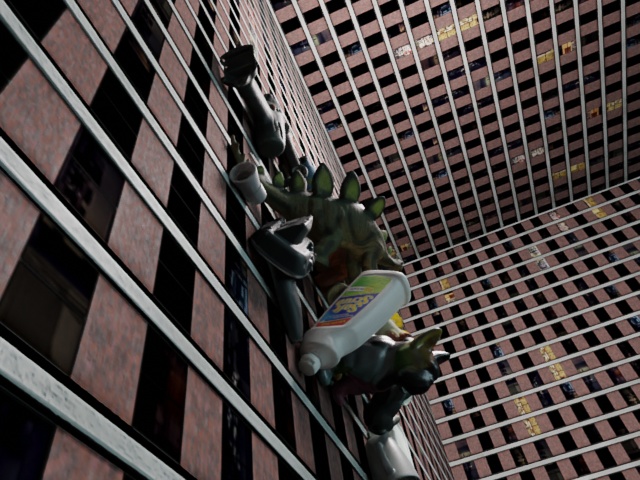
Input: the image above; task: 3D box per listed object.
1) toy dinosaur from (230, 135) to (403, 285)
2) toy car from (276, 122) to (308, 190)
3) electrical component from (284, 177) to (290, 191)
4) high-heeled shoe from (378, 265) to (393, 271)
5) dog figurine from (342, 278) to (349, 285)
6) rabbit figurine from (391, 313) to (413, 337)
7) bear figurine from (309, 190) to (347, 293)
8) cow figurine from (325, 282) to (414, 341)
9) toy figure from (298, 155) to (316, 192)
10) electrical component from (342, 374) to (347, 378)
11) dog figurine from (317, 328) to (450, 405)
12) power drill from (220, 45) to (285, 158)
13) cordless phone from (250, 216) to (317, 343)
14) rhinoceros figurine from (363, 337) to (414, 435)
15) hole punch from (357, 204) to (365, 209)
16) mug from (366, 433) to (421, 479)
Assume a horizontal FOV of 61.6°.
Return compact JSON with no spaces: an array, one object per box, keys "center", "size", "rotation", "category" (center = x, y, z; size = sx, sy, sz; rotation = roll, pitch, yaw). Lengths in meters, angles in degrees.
[{"center":[0.013,-0.034,1.008],"size":[0.471,0.105,0.198],"rotation":[25,71,-38],"category":"toy dinosaur"},{"center":[-0.071,-0.176,1.216],"size":[0.089,0.053,0.202],"rotation":[100,-25,-56],"category":"toy car"},{"center":[-0.062,-0.085,1.124],"size":[0.078,0.045,0.102],"rotation":[-98,164,-61],"category":"electrical component"},{"center":[0.098,0.008,1.468],"size":[0.145,0.086,0.249],"rotation":[24,15,-38],"category":"high-heeled shoe"},{"center":[0.037,0.052,1.289],"size":[0.190,0.121,0.172],"rotation":[57,0,12],"category":"dog figurine"},{"center":[0.148,0.246,1.252],"size":[0.173,0.162,0.122],"rotation":[11,60,-50],"category":"rabbit figurine"},{"center":[0.001,-0.005,1.168],"size":[0.196,0.132,0.120],"rotation":[49,-21,30],"category":"bear figurine"},{"center":[0.090,0.161,1.117],"size":[0.195,0.085,0.127],"rotation":[43,-14,-3],"category":"cow figurine"},{"center":[-0.026,-0.115,1.308],"size":[0.089,0.082,0.180],"rotation":[-52,125,-67],"category":"toy figure"},{"center":[0.060,0.224,1.047],"size":[0.047,0.075,0.119],"rotation":[36,31,-73],"category":"electrical component"},{"center":[0.108,0.194,0.934],"size":[0.192,0.219,0.108],"rotation":[-98,168,-53],"category":"dog figurine"},{"center":[-0.134,-0.295,1.118],"size":[0.207,0.086,0.232],"rotation":[70,7,-51],"category":"power drill"},{"center":[-0.043,0.059,0.852],"size":[0.146,0.089,0.184],"rotation":[-62,142,-80],"category":"cordless phone"},{"center":[0.139,0.271,1.012],"size":[0.073,0.190,0.112],"rotation":[31,6,28],"category":"rhinoceros figurine"},{"center":[0.077,-0.022,1.273],"size":[0.116,0.092,0.142],"rotation":[48,29,22],"category":"hole punch"},{"center":[0.120,0.407,0.985],"size":[0.109,0.081,0.107],"rotation":[55,2,-36],"category":"mug"}]
